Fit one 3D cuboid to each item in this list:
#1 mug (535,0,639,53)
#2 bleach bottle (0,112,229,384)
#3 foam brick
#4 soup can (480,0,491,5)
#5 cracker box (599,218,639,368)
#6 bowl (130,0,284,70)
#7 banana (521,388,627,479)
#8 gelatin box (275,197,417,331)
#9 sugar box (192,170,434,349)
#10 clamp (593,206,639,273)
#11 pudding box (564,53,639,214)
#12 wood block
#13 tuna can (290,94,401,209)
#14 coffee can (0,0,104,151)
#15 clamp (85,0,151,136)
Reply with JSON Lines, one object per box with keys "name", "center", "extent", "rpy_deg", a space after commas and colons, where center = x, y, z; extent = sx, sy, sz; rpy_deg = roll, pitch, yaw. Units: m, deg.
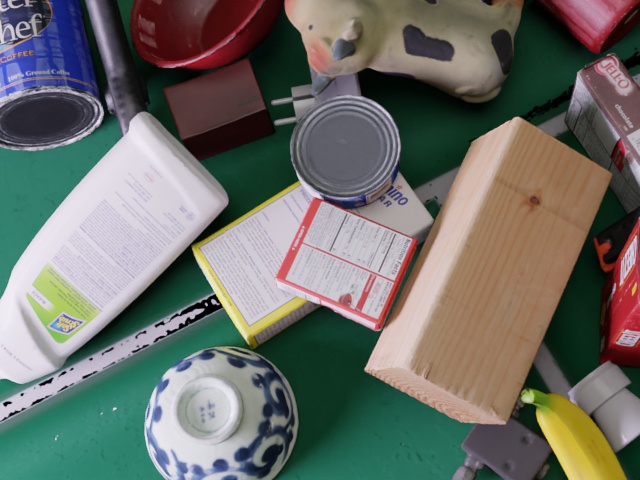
{"name": "mug", "center": [0.237, -0.215, 0.893], "extent": [0.081, 0.093, 0.117], "rpy_deg": [46, 49, 12]}
{"name": "bleach bottle", "center": [-0.193, 0.021, 0.841], "extent": [0.251, 0.068, 0.102], "rpy_deg": [-43, 103, 4]}
{"name": "foam brick", "center": [-0.084, -0.109, 0.903], "extent": [0.078, 0.051, 0.053], "rpy_deg": [-19, 72, -1]}
{"name": "soup can", "center": [0.169, -0.253, 0.916], "extent": [0.102, 0.068, 0.068], "rpy_deg": [-43, 73, -9]}
{"name": "cracker box", "center": [0.317, 0.045, 0.749], "extent": [0.214, 0.164, 0.072], "rpy_deg": [4, 70, 7]}
{"name": "bowl", "center": [-0.084, -0.204, 0.913], "extent": [0.162, 0.055, 0.162], "rpy_deg": [-18, 56, 28]}
{"name": "banana", "center": [0.198, 0.190, 0.765], "extent": [0.069, 0.037, 0.198], "rpy_deg": [-21, 84, -44]}
{"name": "gelatin box", "center": [0.020, 0.018, 0.814], "extent": [0.089, 0.030, 0.073], "rpy_deg": [23, 76, 7]}
{"name": "sugar box", "center": [-0.006, 0.001, 0.861], "extent": [0.176, 0.048, 0.093], "rpy_deg": [-31, 72, -9]}
{"name": "clamp", "center": [0.309, -0.026, 0.792], "extent": [0.210, 0.164, 0.036], "rpy_deg": [-15, 55, 11]}
{"name": "pudding box", "center": [0.240, -0.078, 0.838], "extent": [0.039, 0.090, 0.113], "rpy_deg": [-27, 71, -2]}
{"name": "wood block", "center": [0.126, 0.026, 0.801], "extent": [0.090, 0.090, 0.206], "rpy_deg": [29, 75, -9]}
{"name": "tuna can", "center": [0.021, -0.068, 0.837], "extent": [0.086, 0.034, 0.086], "rpy_deg": [-1, 75, 5]}
{"name": "coffee can", "center": [-0.247, -0.162, 0.910], "extent": [0.103, 0.103, 0.140], "rpy_deg": [-16, 70, 0]}
{"name": "clamp", "center": [-0.163, -0.130, 0.886], "extent": [0.039, 0.120, 0.171], "rpy_deg": [-19, 75, -4]}
